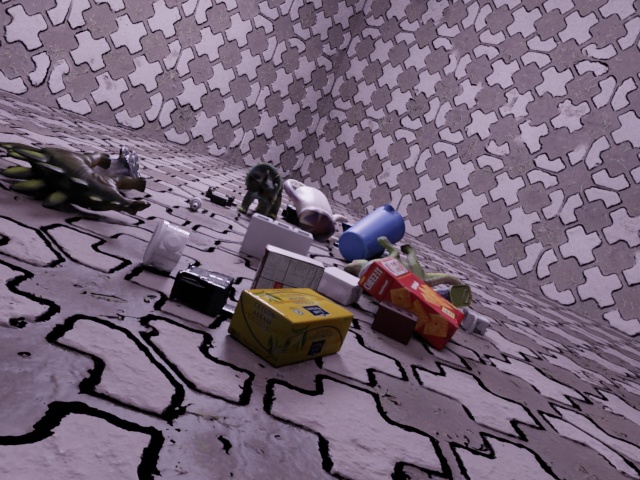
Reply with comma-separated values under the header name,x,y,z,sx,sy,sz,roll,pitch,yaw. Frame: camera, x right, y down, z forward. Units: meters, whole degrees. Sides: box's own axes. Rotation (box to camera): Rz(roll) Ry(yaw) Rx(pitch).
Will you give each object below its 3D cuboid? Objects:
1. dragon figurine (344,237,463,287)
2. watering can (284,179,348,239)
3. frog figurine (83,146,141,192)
name,x,y,z,sx,sy,sz,roll,pitch,yaw
dragon figurine,0.263,0.119,1.485,0.409,0.120,0.247,18,25,-9
watering can,0.006,-0.093,1.842,0.343,0.103,0.230,33,27,-34
frog figurine,-0.540,-0.170,1.293,0.159,0.121,0.139,-14,17,3
